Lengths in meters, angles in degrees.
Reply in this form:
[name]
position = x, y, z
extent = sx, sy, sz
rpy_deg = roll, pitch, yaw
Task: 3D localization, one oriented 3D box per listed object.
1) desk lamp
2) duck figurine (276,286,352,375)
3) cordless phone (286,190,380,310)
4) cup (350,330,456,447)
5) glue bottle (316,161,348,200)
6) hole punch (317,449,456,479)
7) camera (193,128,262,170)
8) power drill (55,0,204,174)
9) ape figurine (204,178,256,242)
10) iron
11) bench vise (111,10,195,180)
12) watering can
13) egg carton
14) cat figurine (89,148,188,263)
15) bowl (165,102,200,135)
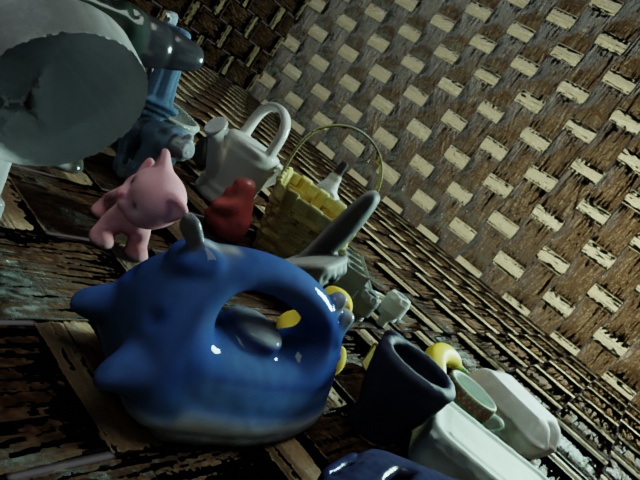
[desk lamp]
position = -0.248, -0.111, 0.423
extent = 0.202, 0.213, 0.118
rpy_deg = 41, 13, 24
[duck figurine]
position = 0.005, 0.095, 0.651
extent = 0.078, 0.086, 0.104
rpy_deg = 25, 16, -42
[cordless phone]
position = 0.007, 0.003, 0.772
extent = 0.094, 0.185, 0.148
rpy_deg = 37, 12, 6
[cup]
position = 0.071, 0.153, 0.591
extent = 0.092, 0.095, 0.117
rpy_deg = 30, 13, -27
[glue bottle]
position = 0.000, -0.075, 1.079
extent = 0.078, 0.173, 0.037
rpy_deg = 41, 13, 23
[hole punch]
position = 0.050, 0.189, 0.403
extent = 0.101, 0.091, 0.109
rpy_deg = 41, 13, 24
[camera]
position = -0.184, -0.171, 1.110
extent = 0.142, 0.100, 0.137
rpy_deg = 42, 13, 27
[power drill]
position = -0.272, -0.188, 0.662
extent = 0.231, 0.208, 0.075
rpy_deg = 23, 18, -48
[ape figurine]
position = -0.125, -0.050, 0.832
extent = 0.076, 0.092, 0.078
rpy_deg = 44, 14, 32
[iron]
position = -0.048, 0.073, 0.454
extent = 0.259, 0.141, 0.118
rpy_deg = 24, 17, -44
[bench vise]
position = -0.223, -0.195, 0.803
extent = 0.207, 0.219, 0.122
rpy_deg = 38, 12, 11
[watering can]
position = -0.122, -0.146, 0.959
extent = 0.100, 0.194, 0.173
rpy_deg = 40, 12, 17
[egg carton]
position = 0.282, 0.256, 0.851
extent = 0.108, 0.069, 0.150
rpy_deg = 22, 18, -48
[cat figurine]
position = -0.179, -0.044, 0.590
extent = 0.067, 0.117, 0.127
rpy_deg = 28, 14, -32
[bowl]
position = -0.301, -0.214, 1.008
extent = 0.167, 0.074, 0.167
rpy_deg = 34, 12, -8
